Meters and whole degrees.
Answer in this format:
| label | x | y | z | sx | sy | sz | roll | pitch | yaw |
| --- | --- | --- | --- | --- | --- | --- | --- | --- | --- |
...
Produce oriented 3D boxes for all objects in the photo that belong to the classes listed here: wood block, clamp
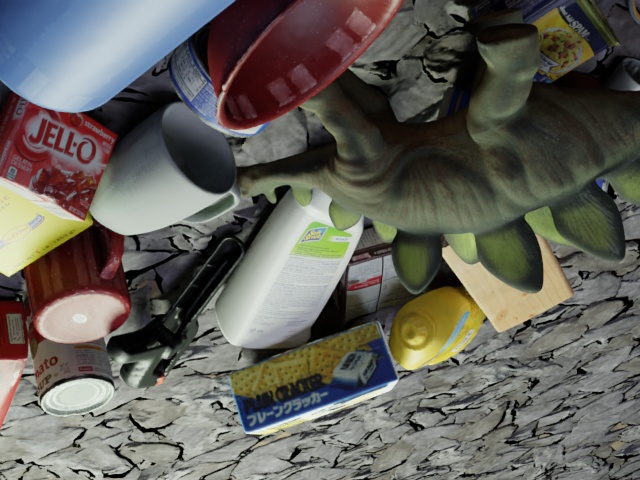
| label | x | y | z | sx | sy | sz | roll | pitch | yaw |
| --- | --- | --- | --- | --- | --- | --- | --- | --- | --- |
| wood block | 0.171 | -0.001 | 1.043 | 0.090 | 0.091 | 0.206 | -28 | 145 | 11 |
| clamp | -0.153 | 0.095 | 1.007 | 0.164 | 0.036 | 0.210 | -41 | 169 | -38 |

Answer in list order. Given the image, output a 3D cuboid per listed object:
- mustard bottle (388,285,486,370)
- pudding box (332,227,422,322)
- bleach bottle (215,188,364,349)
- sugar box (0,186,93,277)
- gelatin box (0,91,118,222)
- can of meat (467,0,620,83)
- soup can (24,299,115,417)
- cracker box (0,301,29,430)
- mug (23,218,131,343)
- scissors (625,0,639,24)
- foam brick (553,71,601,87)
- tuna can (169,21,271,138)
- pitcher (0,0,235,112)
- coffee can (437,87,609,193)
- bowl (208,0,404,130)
| label | x | y | z | sx | sy | sz | roll | pitch | yaw |
| --- | --- | --- | --- | --- | --- | --- | --- | --- | --- |
| mustard bottle | 0.117 | 0.091 | 1.107 | 0.096 | 0.058 | 0.191 | -49 | 164 | 12 |
| pudding box | 0.060 | 0.030 | 1.076 | 0.090 | 0.039 | 0.113 | -16 | 149 | -11 |
| bleach bottle | -0.006 | 0.001 | 0.980 | 0.102 | 0.068 | 0.251 | 2 | 138 | -34 |
| sugar box | -0.262 | -0.041 | 0.800 | 0.093 | 0.048 | 0.176 | -31 | 146 | 15 |
| gelatin box | -0.196 | -0.063 | 0.778 | 0.030 | 0.073 | 0.089 | 10 | 165 | 35 |
| can of meat | 0.175 | -0.169 | 0.840 | 0.084 | 0.057 | 0.102 | -33 | 144 | 21 |
| soup can | -0.227 | 0.099 | 0.965 | 0.068 | 0.102 | 0.068 | -14 | 146 | -10 |
| cracker box | -0.383 | 0.125 | 0.947 | 0.213 | 0.072 | 0.164 | 3 | 140 | -30 |
| mug | -0.198 | 0.027 | 0.895 | 0.093 | 0.081 | 0.117 | 17 | 131 | -43 |
| scissors | 0.329 | -0.192 | 0.925 | 0.096 | 0.016 | 0.201 | -38 | 143 | 24 |
| foam brick | 0.216 | -0.106 | 0.953 | 0.051 | 0.053 | 0.078 | 4 | 140 | -32 |
| tuna can | -0.065 | -0.115 | 0.763 | 0.086 | 0.086 | 0.034 | 13 | 135 | -40 |
| pitcher | -0.104 | -0.181 | 0.598 | 0.144 | 0.149 | 0.243 | 17 | 146 | -38 |
| coffee can | 0.168 | -0.067 | 0.885 | 0.140 | 0.102 | 0.103 | 9 | 148 | 13 |
| bowl | -0.017 | -0.143 | 0.679 | 0.162 | 0.055 | 0.162 | -37 | 169 | -9 |
